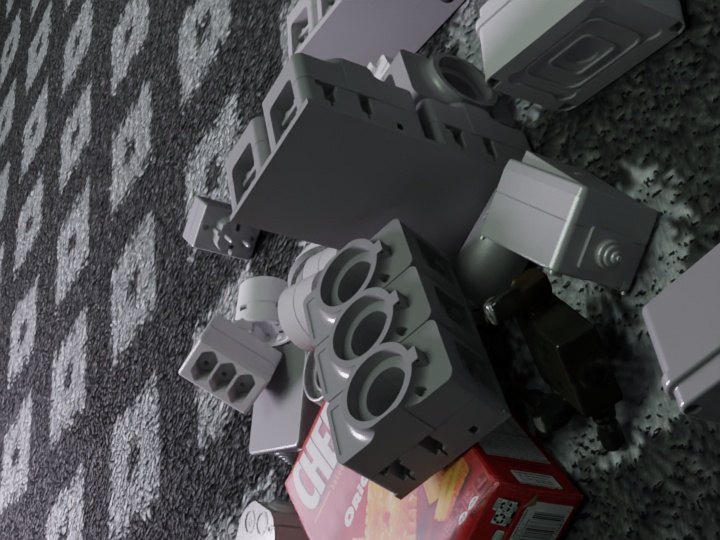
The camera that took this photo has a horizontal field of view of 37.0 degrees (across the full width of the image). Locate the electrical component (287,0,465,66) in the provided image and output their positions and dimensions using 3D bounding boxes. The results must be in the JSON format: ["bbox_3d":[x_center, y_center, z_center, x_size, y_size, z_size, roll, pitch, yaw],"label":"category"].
[{"bbox_3d":[0.013,-0.223,0.896,0.150,0.089,0.061,-41,44,45],"label":"electrical component"}]

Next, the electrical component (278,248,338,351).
[{"bbox_3d":[0.000,0.000,0.807,0.074,0.052,0.138,-26,18,39],"label":"electrical component"}]

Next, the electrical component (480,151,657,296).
[{"bbox_3d":[0.128,-0.029,0.640,0.096,0.062,0.061,35,108,59],"label":"electrical component"}]

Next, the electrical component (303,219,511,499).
[{"bbox_3d":[0.021,0.049,0.664,0.089,0.062,0.150,-41,36,19],"label":"electrical component"}]

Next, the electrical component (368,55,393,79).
[{"bbox_3d":[0.017,-0.107,0.864,0.121,0.063,0.078,-56,35,31],"label":"electrical component"}]

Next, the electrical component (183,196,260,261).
[{"bbox_3d":[-0.133,-0.037,1.091,0.077,0.066,0.047,36,109,59],"label":"electrical component"}]

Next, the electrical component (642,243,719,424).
[{"bbox_3d":[0.195,0.021,0.486,0.113,0.078,0.057,-49,36,39],"label":"electrical component"}]

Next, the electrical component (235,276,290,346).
[{"bbox_3d":[-0.088,0.037,0.993,0.055,0.055,0.047,-39,42,47],"label":"electrical component"}]

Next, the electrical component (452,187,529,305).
[{"bbox_3d":[0.095,-0.020,0.711,0.081,0.043,0.043,-63,32,22],"label":"electrical component"}]

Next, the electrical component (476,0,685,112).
[{"bbox_3d":[0.134,-0.156,0.669,0.113,0.078,0.057,-35,51,50],"label":"electrical component"}]

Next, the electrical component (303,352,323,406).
[{"bbox_3d":[-0.007,0.080,0.830,0.058,0.057,0.078,19,94,61],"label":"electrical component"}]

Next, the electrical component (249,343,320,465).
[{"bbox_3d":[-0.048,0.110,0.896,0.100,0.048,0.099,-23,58,55],"label":"electrical component"}]

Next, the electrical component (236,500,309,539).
[{"bbox_3d":[-0.065,0.226,0.872,0.080,0.051,0.080,-32,51,51],"label":"electrical component"}]

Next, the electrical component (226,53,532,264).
[{"bbox_3d":[0.017,-0.066,0.721,0.105,0.186,0.060,-52,37,36],"label":"electrical component"}]

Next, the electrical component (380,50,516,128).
[{"bbox_3d":[0.060,-0.116,0.767,0.055,0.089,0.050,-52,37,36],"label":"electrical component"}]

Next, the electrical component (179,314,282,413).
[{"bbox_3d":[-0.102,0.067,0.897,0.047,0.066,0.076,-54,7,34],"label":"electrical component"}]

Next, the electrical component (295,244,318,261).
[{"bbox_3d":[-0.021,-0.022,0.917,0.065,0.044,0.044,-56,34,22],"label":"electrical component"}]
